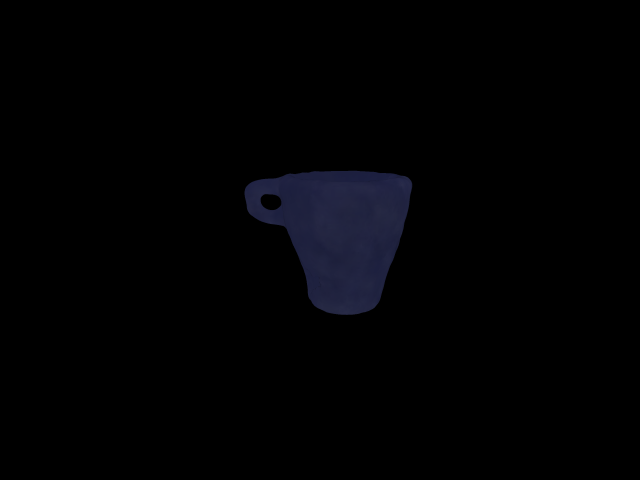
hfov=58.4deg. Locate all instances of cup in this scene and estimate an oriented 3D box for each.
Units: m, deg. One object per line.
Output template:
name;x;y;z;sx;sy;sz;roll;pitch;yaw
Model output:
cup;0.004;0.001;0.400;0.117;0.095;0.092;2;11;12
